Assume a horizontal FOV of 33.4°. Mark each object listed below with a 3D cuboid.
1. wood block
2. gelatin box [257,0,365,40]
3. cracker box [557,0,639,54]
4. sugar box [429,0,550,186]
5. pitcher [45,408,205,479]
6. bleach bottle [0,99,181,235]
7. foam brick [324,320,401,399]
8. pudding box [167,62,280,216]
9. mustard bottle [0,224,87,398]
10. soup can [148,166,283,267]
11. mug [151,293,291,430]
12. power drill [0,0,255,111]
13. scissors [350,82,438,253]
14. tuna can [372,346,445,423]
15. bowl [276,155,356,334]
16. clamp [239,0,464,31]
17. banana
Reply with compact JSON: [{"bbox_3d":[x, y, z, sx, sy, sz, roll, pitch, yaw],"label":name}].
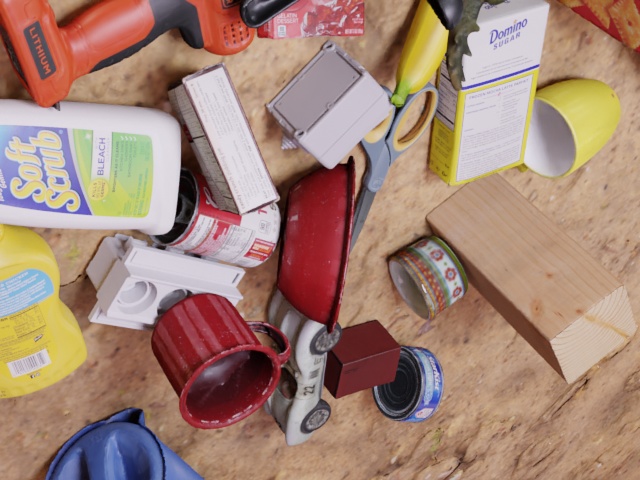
[{"bbox_3d":[0.210,0.032,1.075,0.090,0.206,0.090,-37,139,-4],"label":"wood block"},{"bbox_3d":[-0.007,-0.194,0.829,0.089,0.030,0.073,-9,106,-33],"label":"gelatin box"},{"bbox_3d":[0.319,-0.230,0.919,0.164,0.214,0.072,-29,138,-12],"label":"cracker box"},{"bbox_3d":[0.157,-0.142,1.007,0.093,0.048,0.176,-19,131,-23],"label":"sugar box"},{"bbox_3d":[-0.166,0.294,1.081,0.149,0.145,0.242,-40,142,-3],"label":"pitcher"},{"bbox_3d":[-0.225,-0.050,0.769,0.250,0.068,0.102,-4,107,-37],"label":"bleach bottle"},{"bbox_3d":[0.039,0.128,1.151,0.078,0.051,0.053,-12,131,-29],"label":"foam brick"},{"bbox_3d":[-0.075,-0.076,0.822,0.039,0.090,0.113,-26,100,-13],"label":"pudding box"},{"bbox_3d":[-0.254,0.042,0.851,0.096,0.058,0.191,-20,136,-13],"label":"mustard bottle"},{"bbox_3d":[-0.090,-0.018,0.913,0.102,0.069,0.068,17,114,-45],"label":"soup can"},{"bbox_3d":[-0.082,0.097,0.910,0.117,0.082,0.093,-15,133,-26],"label":"mug"},{"bbox_3d":[-0.135,-0.184,0.740,0.187,0.057,0.184,-25,137,-16],"label":"power drill"},{"bbox_3d":[0.041,-0.067,1.008,0.096,0.016,0.202,14,116,-42],"label":"scissors"},{"bbox_3d":[0.097,0.162,1.198,0.033,0.086,0.086,10,119,-39],"label":"tuna can"},{"bbox_3d":[-0.006,0.001,0.956,0.055,0.162,0.162,7,126,-4],"label":"bowl"},{"bbox_3d":[0.036,-0.225,0.779,0.165,0.210,0.036,1,143,20],"label":"clamp"},{"bbox_3d":[0.107,-0.205,0.899,0.037,0.069,0.198,19,102,-7],"label":"banana"}]
